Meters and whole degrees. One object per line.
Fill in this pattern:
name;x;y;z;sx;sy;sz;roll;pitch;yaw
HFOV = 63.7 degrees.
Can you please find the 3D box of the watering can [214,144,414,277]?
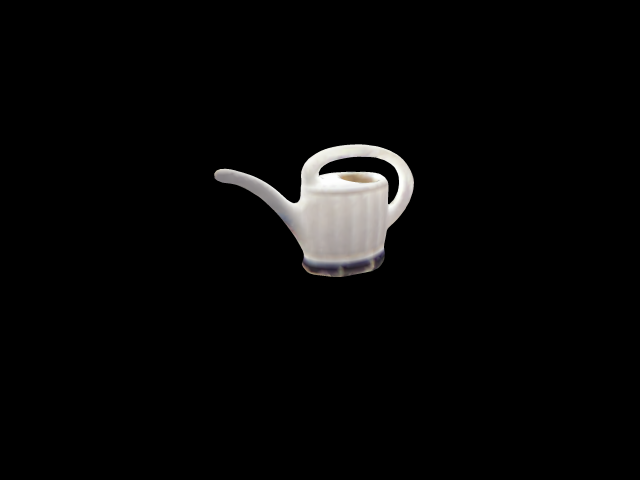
watering can;0.003;-0.043;0.850;0.349;0.221;0.105;-9;21;-22
